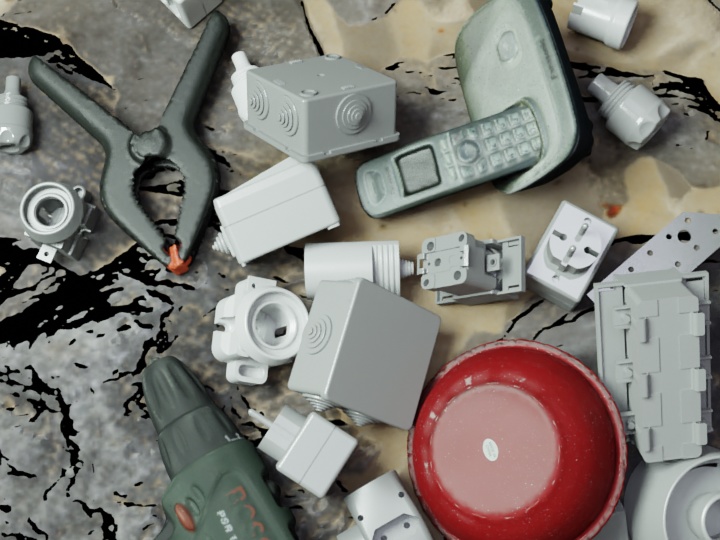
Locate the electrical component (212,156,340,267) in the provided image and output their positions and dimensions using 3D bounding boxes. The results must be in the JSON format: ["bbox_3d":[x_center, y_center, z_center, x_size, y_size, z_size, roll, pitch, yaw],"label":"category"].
[{"bbox_3d":[-0.070,-0.044,0.811,0.096,0.062,0.061,-23,94,-3],"label":"electrical component"}]

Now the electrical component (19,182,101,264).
[{"bbox_3d":[-0.232,-0.039,0.826,0.048,0.055,0.066,21,78,7],"label":"electrical component"}]

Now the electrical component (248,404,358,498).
[{"bbox_3d":[-0.047,0.122,0.769,0.077,0.065,0.047,33,80,1],"label":"electrical component"}]

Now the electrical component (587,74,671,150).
[{"bbox_3d":[0.206,-0.127,0.837,0.062,0.043,0.043,42,81,12],"label":"electrical component"}]

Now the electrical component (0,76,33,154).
[{"bbox_3d":[-0.279,-0.125,0.861,0.035,0.035,0.061,-3,74,2],"label":"electrical component"}]

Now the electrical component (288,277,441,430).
[{"bbox_3d":[0.003,0.060,0.775,0.048,0.100,0.099,2,71,49],"label":"electrical component"}]

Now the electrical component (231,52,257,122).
[{"bbox_3d":[-0.087,-0.146,0.858,0.035,0.035,0.061,-22,74,-3],"label":"electrical component"}]

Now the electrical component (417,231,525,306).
[{"bbox_3d":[0.080,-0.001,0.794,0.081,0.064,0.042,-12,72,42],"label":"electrical component"}]

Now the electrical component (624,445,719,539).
[{"bbox_3d":[0.246,0.174,0.763,0.099,0.064,0.099,1,85,-9],"label":"electrical component"}]

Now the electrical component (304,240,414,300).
[{"bbox_3d":[0.000,0.000,0.814,0.081,0.043,0.043,-2,76,2],"label":"electrical component"}]

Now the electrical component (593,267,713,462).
[{"bbox_3d":[0.209,0.067,0.751,0.079,0.063,0.121,-7,107,1],"label":"electrical component"}]

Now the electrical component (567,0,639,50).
[{"bbox_3d":[0.194,-0.202,0.858,0.046,0.040,0.040,23,78,14],"label":"electrical component"}]

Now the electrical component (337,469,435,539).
[{"bbox_3d":[0.010,0.195,0.765,0.079,0.043,0.077,-29,77,-4],"label":"electrical component"}]

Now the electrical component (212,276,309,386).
[{"bbox_3d":[-0.072,0.043,0.789,0.058,0.057,0.078,12,74,-27],"label":"electrical component"}]

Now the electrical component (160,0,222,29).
[{"bbox_3d":[-0.143,-0.258,0.881,0.076,0.047,0.083,-43,78,-8],"label":"electrical component"}]

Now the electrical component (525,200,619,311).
[{"bbox_3d":[0.156,-0.015,0.794,0.047,0.076,0.065,29,79,9],"label":"electrical component"}]

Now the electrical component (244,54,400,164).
[{"bbox_3d":[-0.029,-0.124,0.806,0.100,0.048,0.100,-17,33,-31],"label":"electrical component"}]
